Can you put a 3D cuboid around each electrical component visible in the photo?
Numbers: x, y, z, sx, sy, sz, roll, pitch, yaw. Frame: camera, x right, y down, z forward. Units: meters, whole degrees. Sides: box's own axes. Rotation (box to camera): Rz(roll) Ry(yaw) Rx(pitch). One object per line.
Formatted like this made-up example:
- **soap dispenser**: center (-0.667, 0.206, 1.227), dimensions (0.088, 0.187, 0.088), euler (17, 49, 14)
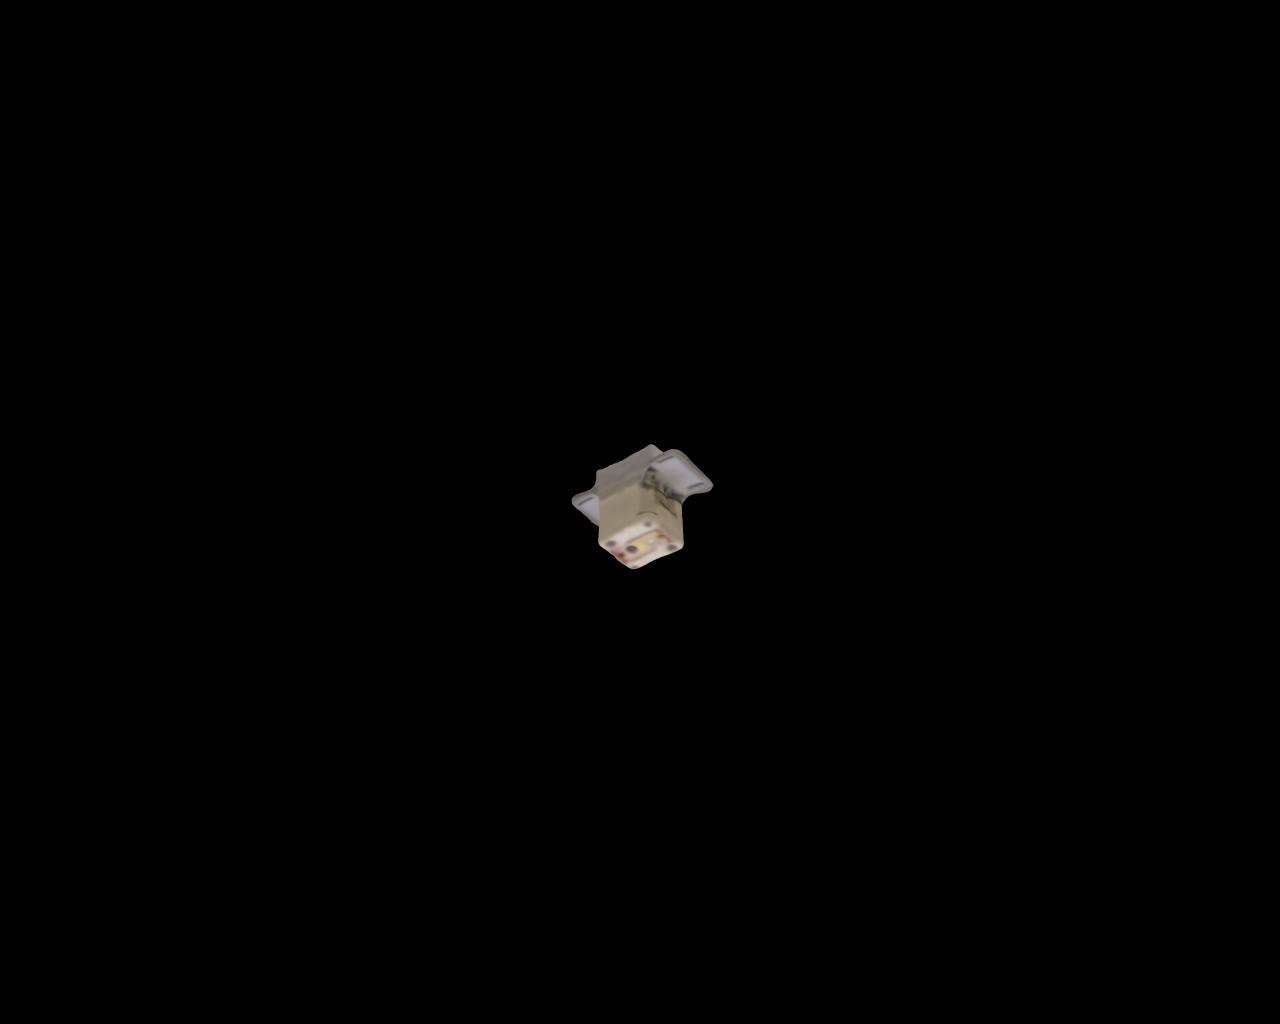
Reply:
- **electrical component**: center (0.001, -0.003, 0.650), dimensions (0.081, 0.064, 0.042), euler (-25, -45, 28)
